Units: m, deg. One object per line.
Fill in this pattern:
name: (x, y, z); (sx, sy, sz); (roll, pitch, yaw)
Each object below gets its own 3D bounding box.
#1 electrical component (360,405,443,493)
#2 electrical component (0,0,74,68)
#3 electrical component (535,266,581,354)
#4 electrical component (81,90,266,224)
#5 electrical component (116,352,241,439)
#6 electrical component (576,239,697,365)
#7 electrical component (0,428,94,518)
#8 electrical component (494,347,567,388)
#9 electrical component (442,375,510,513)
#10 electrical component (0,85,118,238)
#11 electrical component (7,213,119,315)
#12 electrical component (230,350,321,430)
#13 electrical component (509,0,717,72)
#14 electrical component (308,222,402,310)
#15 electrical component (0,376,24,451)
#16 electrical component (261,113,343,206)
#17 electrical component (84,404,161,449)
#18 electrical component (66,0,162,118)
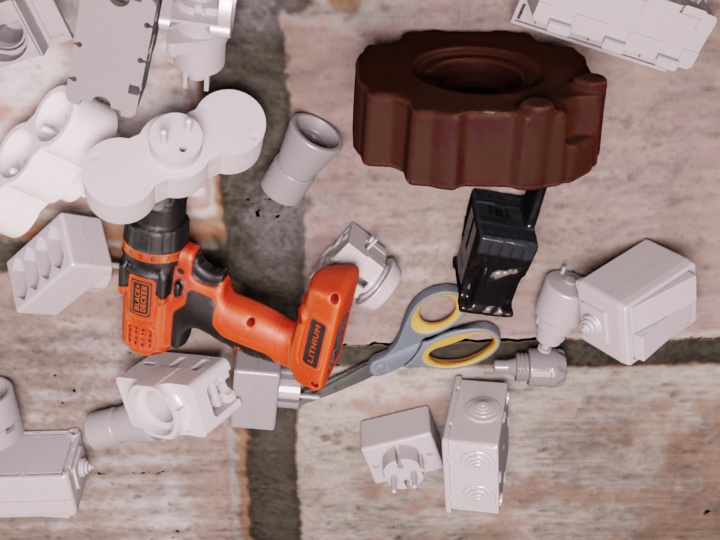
electrical component: (0.038, 0.170, 0.969); (0.066, 0.076, 0.047); (-15, 123, 9)
electrical component: (-0.240, -0.171, 0.737); (0.081, 0.063, 0.042); (-14, 125, 9)
electrical component: (0.166, 0.037, 0.900); (0.040, 0.040, 0.078); (9, 124, -7)
electrical component: (-0.130, -0.087, 0.760); (0.138, 0.052, 0.073); (-27, 169, -17)
electrical component: (-0.156, 0.106, 0.908); (0.089, 0.056, 0.050); (2, 116, 35)
electrical component: (0.220, 0.029, 0.859); (0.096, 0.061, 0.061); (-29, 127, -22)
electrical component: (-0.291, 0.189, 0.987); (0.096, 0.061, 0.061); (-2, 125, 0)
electrical component: (0.148, 0.085, 0.937); (0.061, 0.035, 0.035); (1, 125, 2)
electrical component: (0.104, 0.154, 0.947); (0.048, 0.099, 0.099); (3, 125, 13)
electrical component: (-0.230, -0.075, 0.814); (0.138, 0.052, 0.074); (-38, 143, 22)
electrical component: (-0.225, -0.002, 0.862); (0.083, 0.047, 0.076); (-34, 154, 34)
electrical component: (-0.071, 0.101, 0.937); (0.077, 0.047, 0.065); (5, 124, -5)
electrical component: (0.176, -0.182, 0.735); (0.121, 0.063, 0.078); (15, 124, -11)
electrical component: (0.000, 0.000, 0.870); (0.055, 0.048, 0.066); (38, 117, -15)
electrical component: (-0.328, 0.126, 0.948); (0.055, 0.055, 0.047); (0, 121, -1)
electrical component: (-0.047, -0.081, 0.817); (0.044, 0.044, 0.065); (25, 126, -17)
electrical component: (-0.214, 0.139, 0.967); (0.065, 0.044, 0.044); (-14, 124, 15)
electrical component: (-0.169, -0.162, 0.749); (0.050, 0.055, 0.089); (13, 123, -10)
